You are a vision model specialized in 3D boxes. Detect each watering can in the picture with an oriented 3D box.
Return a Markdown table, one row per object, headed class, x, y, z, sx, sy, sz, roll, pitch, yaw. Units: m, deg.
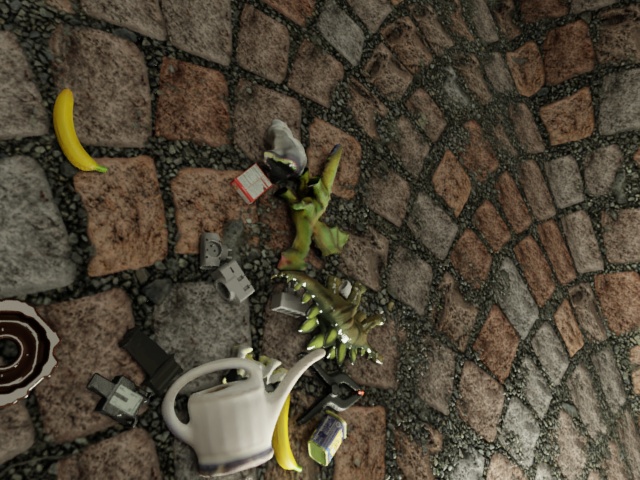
| class | x | y | z | sx | sy | sz | roll | pitch | yaw |
| --- | --- | --- | --- | --- | --- | --- | --- | --- | --- |
| watering can | -0.142 | 0.350 | 1.057 | 0.348 | 0.103 | 0.225 | -9 | 85 | -11 |

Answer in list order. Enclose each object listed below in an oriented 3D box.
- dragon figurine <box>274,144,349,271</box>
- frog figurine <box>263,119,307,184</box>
| class | x | y | z | sx | sy | sz | roll | pitch | yaw |
| --- | --- | --- | --- | --- | --- | --- | --- | --- | --- |
| dragon figurine | 0.004 | -0.071 | 1.410 | 0.418 | 0.122 | 0.239 | -48 | 122 | -37 |
| frog figurine | -0.088 | -0.246 | 1.372 | 0.135 | 0.122 | 0.163 | 55 | 37 | -44 |
